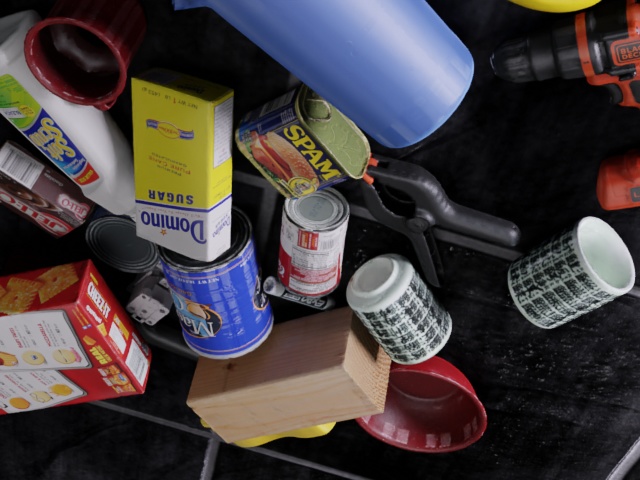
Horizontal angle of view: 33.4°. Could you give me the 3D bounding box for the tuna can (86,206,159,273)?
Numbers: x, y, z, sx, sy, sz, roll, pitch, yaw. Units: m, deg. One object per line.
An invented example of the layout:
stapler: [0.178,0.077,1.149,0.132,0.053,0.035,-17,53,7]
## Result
tuna can: [-0.210,-0.005,1.168,0.086,0.033,0.086,9,137,8]

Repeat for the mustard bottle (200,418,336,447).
mustard bottle: [-0.067,0.204,1.296,0.192,0.096,0.058,-16,131,30]

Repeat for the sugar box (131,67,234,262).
sugar box: [-0.132,-0.071,1.025,0.093,0.048,0.176,20,123,24]

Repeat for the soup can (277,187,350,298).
soup can: [-0.007,0.001,1.087,0.068,0.068,0.102,12,137,5]

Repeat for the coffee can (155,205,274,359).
coffee can: [-0.110,0.044,1.139,0.103,0.102,0.140,3,136,14]

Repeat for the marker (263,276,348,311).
marker: [-0.011,0.063,1.158,0.120,0.020,0.020,21,143,-41]

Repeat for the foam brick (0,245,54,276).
foam brick: [-0.349,0.055,1.243,0.051,0.078,0.053,20,135,-4]

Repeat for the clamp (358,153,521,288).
clamp: [0.099,-0.019,1.056,0.171,0.039,0.120,34,130,-11]

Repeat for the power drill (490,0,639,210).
power drill: [0.252,-0.112,0.897,0.185,0.057,0.187,-8,132,24]

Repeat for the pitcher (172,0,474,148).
pitcher: [0.017,-0.191,0.847,0.242,0.145,0.149,39,145,-27]

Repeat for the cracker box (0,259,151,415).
cracker box: [-0.318,0.112,1.188,0.214,0.072,0.164,-10,134,17]

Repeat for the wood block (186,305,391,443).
wood block: [-0.034,0.151,1.191,0.206,0.090,0.090,-16,131,29]

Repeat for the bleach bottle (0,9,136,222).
bleach bottle: [-0.237,-0.106,1.046,0.103,0.068,0.250,-3,138,42]

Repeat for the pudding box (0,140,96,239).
pudding box: [-0.302,-0.051,1.128,0.113,0.039,0.090,37,153,-19]

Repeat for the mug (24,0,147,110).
mug: [-0.202,-0.172,0.956,0.093,0.081,0.117,2,135,16]

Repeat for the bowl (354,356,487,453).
bowl: [0.116,0.181,1.246,0.162,0.055,0.162,9,137,8]

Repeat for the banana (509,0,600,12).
banana: [0.145,-0.227,0.829,0.197,0.037,0.070,24,114,-11]

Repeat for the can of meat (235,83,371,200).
can of meat: [-0.017,-0.091,1.004,0.084,0.057,0.102,-20,126,36]

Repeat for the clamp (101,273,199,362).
clamp: [-0.234,0.112,1.295,0.165,0.036,0.209,-28,120,37]
